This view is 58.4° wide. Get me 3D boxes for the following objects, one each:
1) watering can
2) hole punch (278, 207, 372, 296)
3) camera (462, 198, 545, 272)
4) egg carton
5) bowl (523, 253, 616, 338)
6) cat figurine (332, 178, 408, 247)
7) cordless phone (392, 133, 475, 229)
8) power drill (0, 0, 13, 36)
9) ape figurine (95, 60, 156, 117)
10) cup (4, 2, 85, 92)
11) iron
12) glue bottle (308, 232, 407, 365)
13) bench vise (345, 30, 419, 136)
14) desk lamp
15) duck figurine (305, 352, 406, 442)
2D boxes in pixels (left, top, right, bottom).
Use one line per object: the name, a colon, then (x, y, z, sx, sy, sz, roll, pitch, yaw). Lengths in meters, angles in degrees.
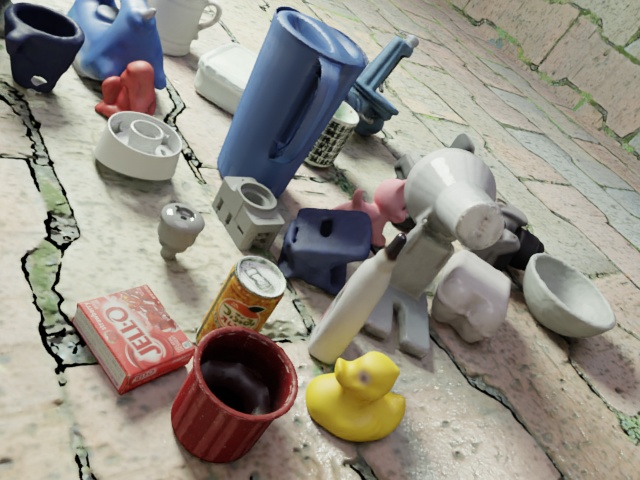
watering can: (-0.250, -0.429, 0.985, 0.173, 0.194, 0.100, -10, 52, -47)
hole punch: (0.007, 0.003, 0.731, 0.101, 0.091, 0.108, 25, 33, -13)
camera: (0.329, 0.000, 1.005, 0.137, 0.100, 0.143, 29, 32, -6)
egg carton: (0.220, 0.080, 0.833, 0.107, 0.069, 0.150, 35, 32, 3)
bowl: (0.397, 0.104, 0.950, 0.168, 0.074, 0.167, 23, 34, -16)
cat figurine: (0.089, -0.053, 0.851, 0.128, 0.117, 0.067, 2, 43, -39)
cordless phone: (0.189, -0.112, 0.953, 0.094, 0.185, 0.147, 15, 37, -26)
power drill: (-0.420, -0.390, 0.773, 0.076, 0.208, 0.229, -8, 50, -46)
ape figurine: (-0.253, -0.202, 0.776, 0.076, 0.092, 0.077, -1, 45, -41)
cup: (-0.359, -0.232, 0.721, 0.092, 0.095, 0.118, 28, 33, -8)
iron: (-0.312, -0.339, 0.860, 0.119, 0.141, 0.257, -5, 49, -45)
glue bottle: (0.045, 0.056, 0.617, 0.037, 0.173, 0.078, 30, 32, -4)
bench vise: (0.097, -0.281, 1.066, 0.121, 0.219, 0.208, 38, 33, 8)
desk lamp: (0.150, 0.004, 0.739, 0.118, 0.213, 0.203, 26, 33, -11)
duck figurine: (0.048, 0.150, 0.576, 0.105, 0.086, 0.077, 21, 34, -18)
